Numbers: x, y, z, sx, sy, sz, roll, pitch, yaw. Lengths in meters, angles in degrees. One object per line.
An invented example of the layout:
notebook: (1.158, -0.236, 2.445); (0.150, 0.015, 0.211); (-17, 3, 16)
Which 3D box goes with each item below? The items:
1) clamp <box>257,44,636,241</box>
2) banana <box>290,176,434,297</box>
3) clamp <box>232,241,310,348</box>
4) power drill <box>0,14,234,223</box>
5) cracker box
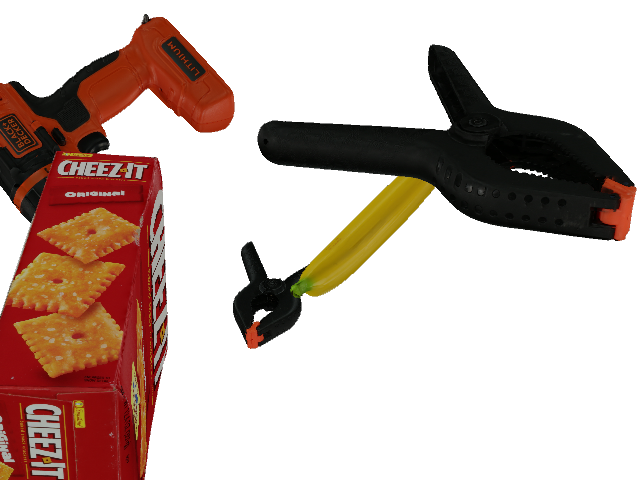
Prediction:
clamp: (0.078, -0.050, 0.606); (0.164, 0.036, 0.210); (-26, 41, -28)
banana: (0.048, -0.010, 0.998); (0.197, 0.037, 0.070); (-45, 4, -8)
clamp: (-0.045, 0.060, 1.250); (0.120, 0.039, 0.171); (-3, 39, 10)
power drill: (-0.160, -0.081, 0.819); (0.187, 0.184, 0.057); (-33, -16, -28)
cracker box: (-0.128, 0.072, 0.599); (0.072, 0.164, 0.213); (3, 34, -3)
